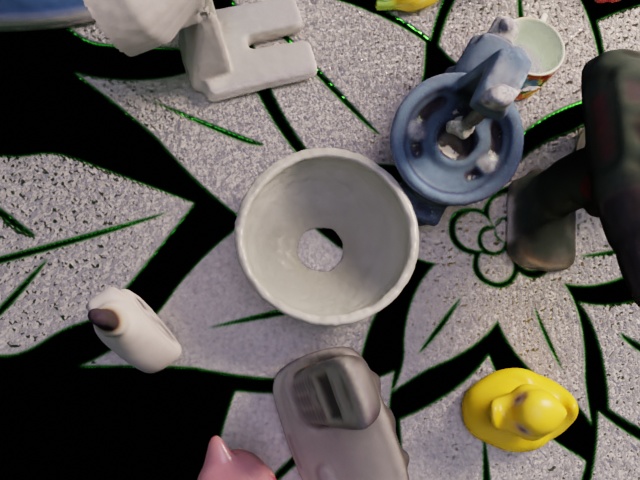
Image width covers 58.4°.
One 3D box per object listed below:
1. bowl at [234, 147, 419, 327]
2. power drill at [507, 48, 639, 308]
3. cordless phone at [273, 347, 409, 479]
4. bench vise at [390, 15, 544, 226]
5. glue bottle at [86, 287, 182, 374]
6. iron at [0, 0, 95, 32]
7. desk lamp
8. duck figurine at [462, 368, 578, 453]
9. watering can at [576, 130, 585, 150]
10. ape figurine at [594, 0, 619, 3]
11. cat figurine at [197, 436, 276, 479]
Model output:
[{"bbox_3d":[0.005,0.002,0.545,0.167,0.074,0.167,1,76,-5],"label":"bowl"},{"bbox_3d":[0.243,-0.037,0.509,0.075,0.208,0.230,6,76,-4],"label":"power drill"},{"bbox_3d":[0.023,0.157,0.452,0.094,0.185,0.147,-22,79,-10],"label":"cordless phone"},{"bbox_3d":[0.131,-0.131,0.515,0.121,0.219,0.207,8,76,-3],"label":"bench vise"},{"bbox_3d":[-0.156,0.069,0.462,0.037,0.173,0.078,-39,83,-13],"label":"glue bottle"},{"bbox_3d":[-0.274,-0.294,0.554,0.258,0.141,0.118,-7,77,-7],"label":"iron"},{"bbox_3d":[-0.104,-0.223,0.517,0.203,0.213,0.118,-16,78,-9],"label":"desk lamp"},{"bbox_3d":[0.191,0.156,0.521,0.104,0.086,0.077,-1,76,-6],"label":"duck figurine"},{"bbox_3d":[0.347,-0.109,0.545,0.173,0.194,0.101,16,75,-1],"label":"watering can"},{"bbox_3d":[0.363,-0.319,0.650,0.078,0.092,0.076,31,76,2],"label":"ape figurine"},{"bbox_3d":[-0.070,0.225,0.461,0.067,0.117,0.128,7,76,-4],"label":"cat figurine"}]
